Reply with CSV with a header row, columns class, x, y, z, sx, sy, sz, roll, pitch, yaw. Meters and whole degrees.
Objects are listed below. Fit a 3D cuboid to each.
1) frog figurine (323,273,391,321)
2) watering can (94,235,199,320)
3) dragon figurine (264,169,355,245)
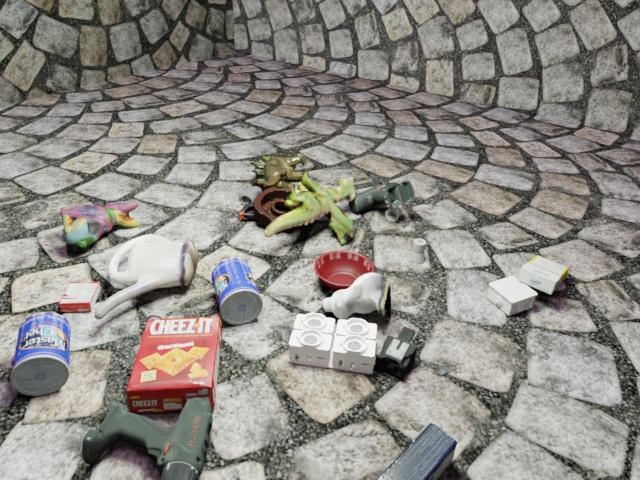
class,x,y,z,sx,sy,sz,roll,pitch,yaw
frog figurine,0.091,0.139,1.264,0.159,0.123,0.137,4,-3,18
watering can,-0.430,0.085,1.313,0.224,0.102,0.355,-1,32,-5
dragon figurine,0.005,-0.079,1.567,0.242,0.120,0.420,33,47,-4
